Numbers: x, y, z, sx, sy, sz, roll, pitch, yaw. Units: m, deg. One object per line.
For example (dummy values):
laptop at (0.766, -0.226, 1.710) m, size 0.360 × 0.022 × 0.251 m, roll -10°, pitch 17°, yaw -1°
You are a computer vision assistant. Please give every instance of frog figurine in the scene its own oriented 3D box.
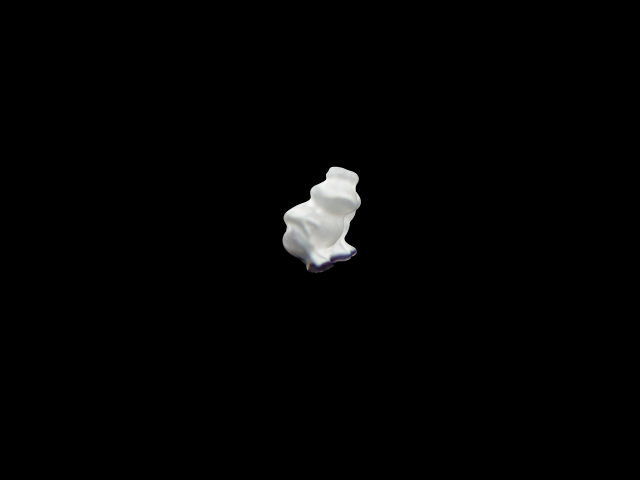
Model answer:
frog figurine at (0.003, -0.043, 0.850) m, size 0.138 × 0.157 × 0.123 m, roll -9°, pitch 17°, yaw -30°
